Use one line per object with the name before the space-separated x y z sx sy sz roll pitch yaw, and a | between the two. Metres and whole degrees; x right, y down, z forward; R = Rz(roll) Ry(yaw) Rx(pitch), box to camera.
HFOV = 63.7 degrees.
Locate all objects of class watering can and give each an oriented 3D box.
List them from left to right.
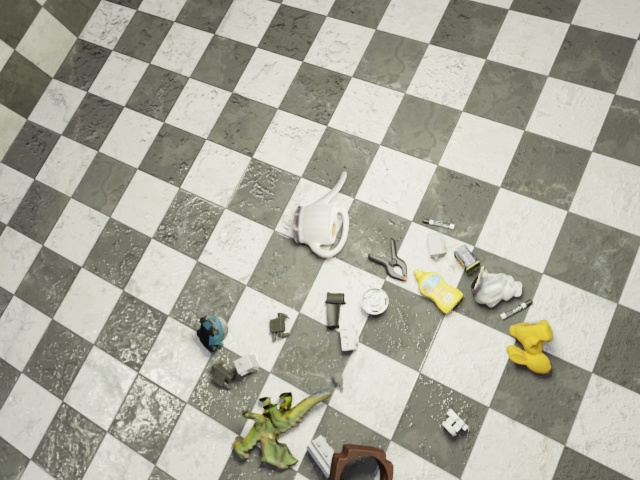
watering can | 0.006 -0.102 2.030 0.224 0.103 0.352 0 75 15

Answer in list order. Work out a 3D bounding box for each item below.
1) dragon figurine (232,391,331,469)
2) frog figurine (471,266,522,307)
dragon figurine | -0.137 0.689 1.845 0.409 0.122 0.243 -13 88 12
frog figurine | 0.616 0.176 1.792 0.160 0.124 0.135 23 114 10
